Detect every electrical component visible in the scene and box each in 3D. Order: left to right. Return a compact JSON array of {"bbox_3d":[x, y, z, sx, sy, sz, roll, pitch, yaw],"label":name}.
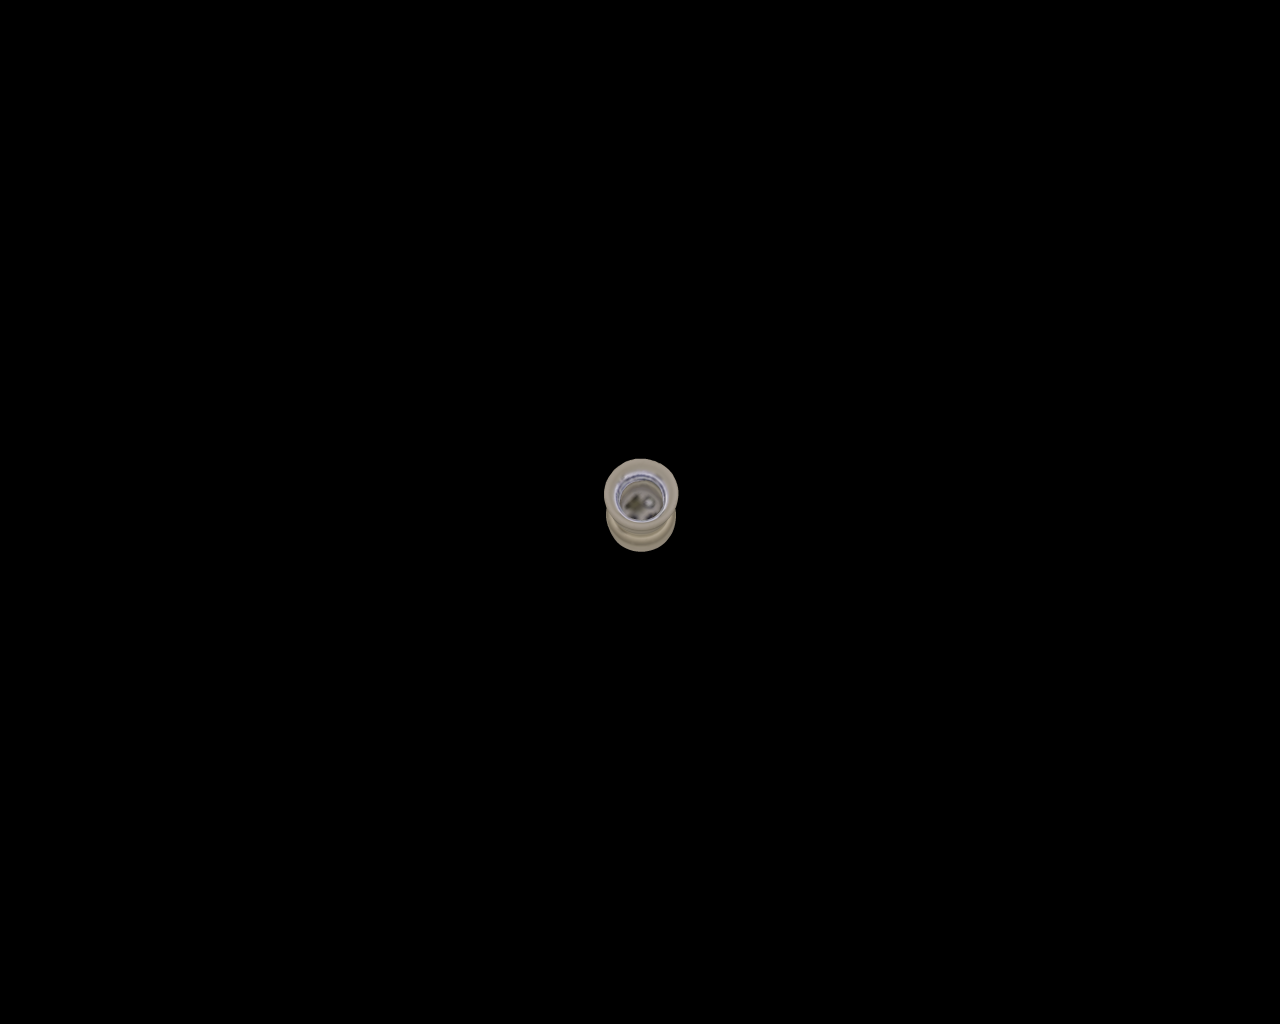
[{"bbox_3d":[0.001,-0.003,0.650,0.045,0.045,0.055,0,-19,0],"label":"electrical component"}]
